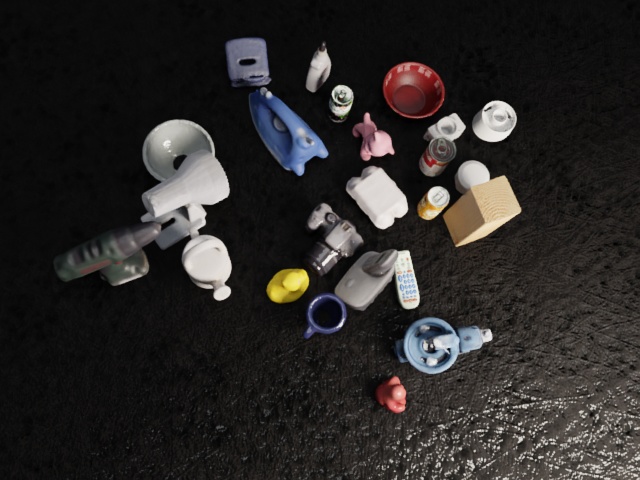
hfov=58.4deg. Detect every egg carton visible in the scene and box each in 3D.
[{"bbox_3d":[0.140,-0.105,1.397,0.107,0.069,0.150,-38,82,-13],"label":"egg carton"}]

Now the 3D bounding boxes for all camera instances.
[{"bbox_3d":[0.012,0.005,1.340,0.143,0.101,0.137,41,76,6],"label":"camera"}]

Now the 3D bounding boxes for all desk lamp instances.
[{"bbox_3d":[-0.304,-0.089,1.274,0.203,0.213,0.118,-36,81,-13],"label":"desk lamp"}]

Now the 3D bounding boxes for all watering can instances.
[{"bbox_3d":[-0.245,0.047,1.255,0.173,0.194,0.101,41,76,6],"label":"watering can"}]

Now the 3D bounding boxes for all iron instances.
[{"bbox_3d":[-0.093,-0.289,1.385,0.119,0.141,0.258,-39,82,-13],"label":"iron"}]

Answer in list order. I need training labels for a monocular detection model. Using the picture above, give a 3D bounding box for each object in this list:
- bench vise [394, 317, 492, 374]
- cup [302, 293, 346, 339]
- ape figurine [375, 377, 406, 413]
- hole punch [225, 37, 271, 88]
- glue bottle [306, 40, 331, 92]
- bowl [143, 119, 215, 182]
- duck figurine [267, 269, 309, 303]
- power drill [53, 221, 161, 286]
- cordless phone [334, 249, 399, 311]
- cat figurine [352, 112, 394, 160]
[{"bbox_3d":[0.277,0.211,1.251,0.207,0.219,0.121,-27,79,-11],"label":"bench vise"},{"bbox_3d":[0.001,0.181,1.296,0.091,0.095,0.118,41,76,6],"label":"cup"},{"bbox_3d":[0.165,0.342,1.272,0.076,0.092,0.078,12,75,-2],"label":"ape figurine"},{"bbox_3d":[-0.181,-0.447,1.443,0.109,0.091,0.101,-8,76,-7],"label":"hole punch"},{"bbox_3d":[0.000,-0.438,1.416,0.037,0.173,0.078,32,75,4],"label":"glue bottle"},{"bbox_3d":[-0.334,-0.199,1.372,0.167,0.074,0.167,1,75,-5],"label":"bowl"},{"bbox_3d":[-0.073,0.100,1.314,0.105,0.086,0.077,-28,80,-12],"label":"duck figurine"},{"bbox_3d":[-0.438,0.033,1.232,0.230,0.208,0.075,-22,78,-11],"label":"power drill"},{"bbox_3d":[0.110,0.082,1.286,0.094,0.185,0.148,37,75,5],"label":"cordless phone"},{"bbox_3d":[0.133,-0.253,1.410,0.067,0.117,0.128,-18,78,-10],"label":"cat figurine"}]
